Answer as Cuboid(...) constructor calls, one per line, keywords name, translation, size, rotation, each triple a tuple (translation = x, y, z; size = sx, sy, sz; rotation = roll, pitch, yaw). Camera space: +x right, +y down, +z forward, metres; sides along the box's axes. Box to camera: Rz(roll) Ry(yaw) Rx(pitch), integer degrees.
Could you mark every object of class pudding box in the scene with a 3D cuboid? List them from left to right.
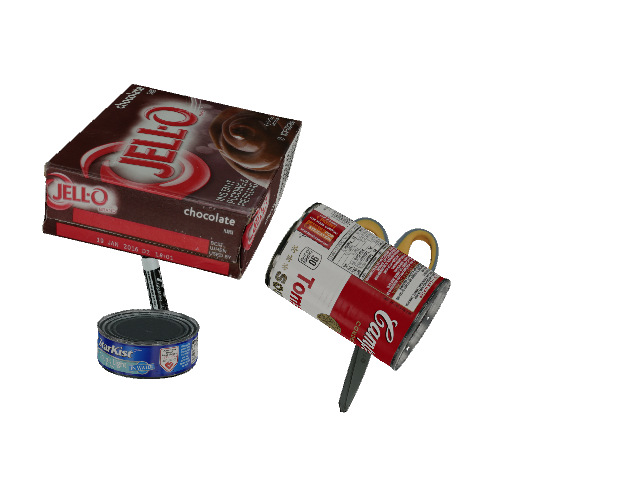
Cuboid(name="pudding box", translation=(-0.064, -0.031, 0.489), size=(0.090, 0.039, 0.113), rotation=(14, 26, 4))

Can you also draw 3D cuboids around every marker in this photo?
Cuboid(name="marker", translation=(-0.176, 0.046, 1.131), size=(0.020, 0.121, 0.020), rotation=(-8, 18, 2))

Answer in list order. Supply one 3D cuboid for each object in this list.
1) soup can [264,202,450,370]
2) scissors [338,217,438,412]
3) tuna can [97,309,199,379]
Cuboid(name="soup can", translation=(0.024, 0.028, 0.692), size=(0.102, 0.068, 0.068), rotation=(32, 7, 12))
Cuboid(name="scissors", translation=(0.034, 0.051, 0.927), size=(0.096, 0.201, 0.016), rotation=(32, -35, 12))
Cuboid(name="tuna can", translation=(-0.147, 0.087, 0.907), size=(0.086, 0.034, 0.086), rotation=(4, 15, -1))
